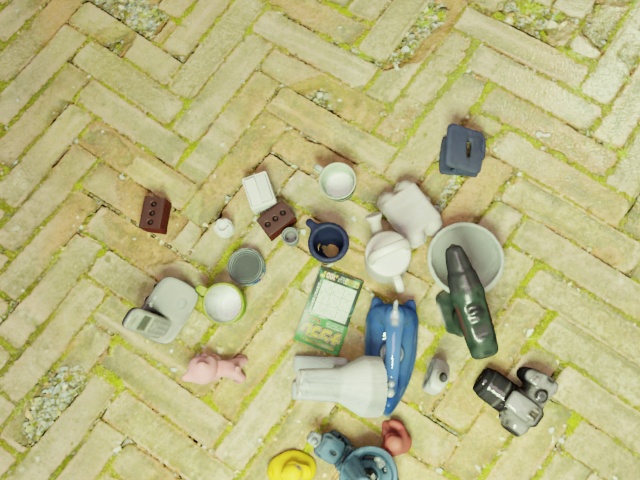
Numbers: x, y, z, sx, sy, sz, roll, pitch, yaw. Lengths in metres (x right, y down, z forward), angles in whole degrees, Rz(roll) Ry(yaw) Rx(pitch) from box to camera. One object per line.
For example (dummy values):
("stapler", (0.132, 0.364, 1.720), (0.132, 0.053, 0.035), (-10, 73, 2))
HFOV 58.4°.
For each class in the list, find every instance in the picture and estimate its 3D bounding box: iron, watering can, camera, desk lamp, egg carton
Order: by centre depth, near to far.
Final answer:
("desk lamp", (0.033, 0.295, 1.171), (0.203, 0.213, 0.118), (2, 78, 4))
("camera", (0.403, 0.319, 1.201), (0.136, 0.101, 0.143), (36, 83, 10))
("iron", (0.152, 0.248, 1.210), (0.118, 0.141, 0.258), (3, 79, 4))
("watering can", (0.141, 0.026, 1.230), (0.101, 0.194, 0.172), (-41, 79, -5))
("egg carton", (0.207, -0.061, 1.307), (0.107, 0.069, 0.150), (-36, 78, -4))

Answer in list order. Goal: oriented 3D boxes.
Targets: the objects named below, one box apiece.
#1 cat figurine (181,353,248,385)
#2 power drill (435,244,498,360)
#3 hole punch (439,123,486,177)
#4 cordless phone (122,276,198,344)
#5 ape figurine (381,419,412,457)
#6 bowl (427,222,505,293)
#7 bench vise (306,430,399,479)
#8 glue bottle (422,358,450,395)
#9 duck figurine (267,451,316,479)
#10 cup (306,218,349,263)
("cat figurine", (-0.228, 0.280, 1.240), (0.127, 0.118, 0.067), (0, 78, 4))
("power drill", (0.297, 0.134, 1.190), (0.075, 0.208, 0.229), (-18, 78, 0))
("hole punch", (0.331, -0.207, 1.319), (0.101, 0.091, 0.109), (6, 79, 5))
("cordless phone", (-0.350, 0.147, 1.240), (0.094, 0.185, 0.148), (26, 81, 9))
("ape figurine", (0.156, 0.421, 1.199), (0.076, 0.092, 0.078), (36, 83, 10))
("bowl", (0.318, 0.048, 1.275), (0.167, 0.075, 0.167), (-1, 78, 4))
("bench vise", (0.061, 0.462, 1.132), (0.207, 0.220, 0.121), (14, 80, 7))
("glue bottle", (0.244, 0.283, 1.181), (0.037, 0.173, 0.078), (22, 81, 8))
("duck figurine", (-0.062, 0.488, 1.203), (0.104, 0.086, 0.077), (-4, 78, 3))
("cup", (0.012, 0.005, 1.293), (0.092, 0.095, 0.117), (-43, 79, -5))
